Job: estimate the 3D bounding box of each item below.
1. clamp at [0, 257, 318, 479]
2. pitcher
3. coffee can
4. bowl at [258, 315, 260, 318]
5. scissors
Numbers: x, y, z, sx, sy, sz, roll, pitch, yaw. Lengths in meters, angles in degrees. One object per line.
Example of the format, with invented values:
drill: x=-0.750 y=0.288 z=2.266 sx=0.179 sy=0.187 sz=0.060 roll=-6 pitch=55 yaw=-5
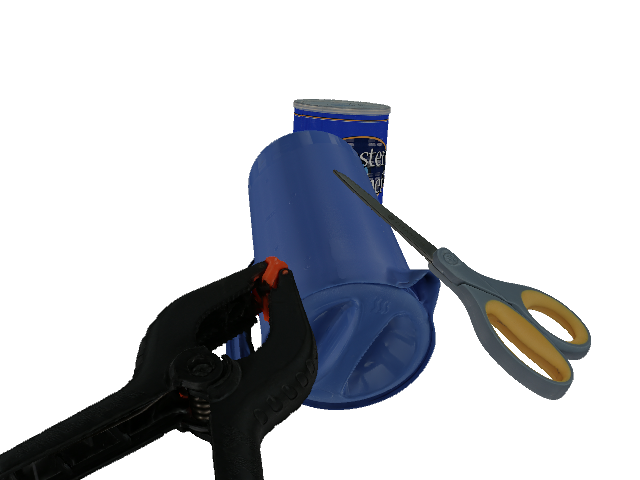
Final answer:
clamp: x=-0.042 y=0.072 z=0.444 sx=0.120 sy=0.039 sz=0.171 roll=25 pitch=48 yaw=19
pitcher: x=-0.005 y=0.019 z=0.894 sx=0.149 sy=0.145 sz=0.243 roll=1 pitch=37 yaw=-12
coffee can: x=0.018 y=-0.076 z=1.139 sx=0.103 sy=0.140 sz=0.103 roll=4 pitch=12 yaw=-1
bowl: x=0.000 y=0.113 z=1.326 sx=0.162 sy=0.055 sz=0.162 roll=5 pitch=23 yaw=-2
scissors: x=0.097 y=0.019 z=0.680 sx=0.096 sy=0.016 sz=0.202 roll=-8 pitch=49 yaw=-43
